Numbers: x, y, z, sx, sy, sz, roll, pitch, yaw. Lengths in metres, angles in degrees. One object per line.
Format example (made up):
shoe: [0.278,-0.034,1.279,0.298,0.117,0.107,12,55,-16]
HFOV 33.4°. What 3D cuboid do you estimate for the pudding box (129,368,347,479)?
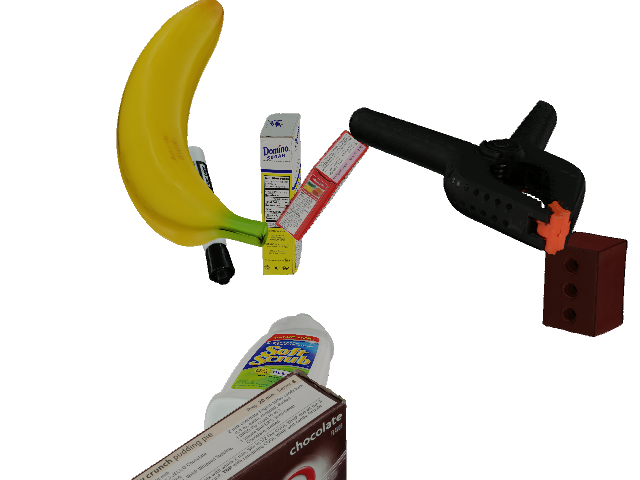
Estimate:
pudding box: [-0.038,0.125,0.493,0.039,0.090,0.113,30,47,34]

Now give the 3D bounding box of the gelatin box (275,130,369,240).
gelatin box: [0.001,-0.051,0.961,0.030,0.073,0.089,36,36,0]

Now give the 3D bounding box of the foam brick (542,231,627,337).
foam brick: [0.227,0.037,0.917,0.053,0.078,0.051,12,21,41]

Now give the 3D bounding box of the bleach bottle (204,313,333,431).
bleach bottle: [-0.043,0.137,1.109,0.102,0.068,0.250,6,20,5]

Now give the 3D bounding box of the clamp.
clamp: [0.112,-0.052,0.741,0.164,0.036,0.210,-2,28,-7]

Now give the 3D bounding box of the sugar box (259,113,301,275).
sugar box: [-0.047,-0.056,1.277,0.048,0.176,0.093,-1,23,5]

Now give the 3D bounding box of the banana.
banana: [-0.076,-0.063,0.577,0.069,0.198,0.037,-4,-40,-11]

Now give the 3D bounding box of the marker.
marker: [-0.083,-0.019,0.776,0.020,0.121,0.020,-12,-35,-9]
